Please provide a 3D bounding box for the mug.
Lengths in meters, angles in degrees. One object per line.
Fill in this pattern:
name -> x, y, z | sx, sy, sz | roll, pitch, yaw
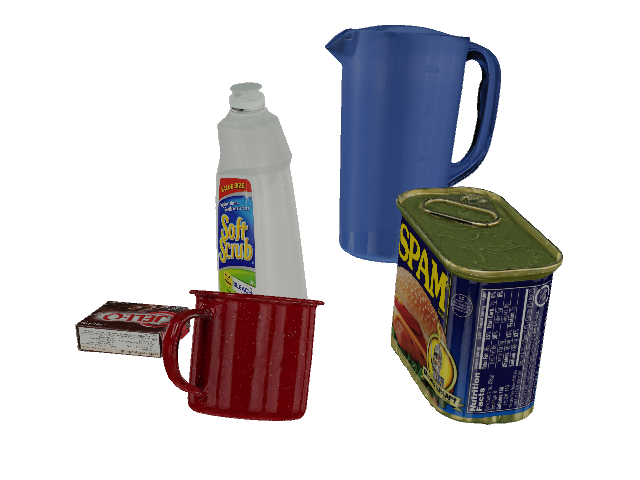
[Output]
mug -> -0.056, 0.077, 0.721 | 0.117, 0.081, 0.093 | 9, -6, -44

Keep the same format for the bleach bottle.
bleach bottle -> -0.061, -0.022, 0.983 | 0.068, 0.251, 0.103 | -20, 29, -31

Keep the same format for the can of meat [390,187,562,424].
can of meat -> 0.072, 0.030, 0.528 | 0.057, 0.084, 0.102 | -4, 25, -14

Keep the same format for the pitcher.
pitcher -> 0.092, -0.103, 1.128 | 0.149, 0.243, 0.144 | 11, 14, 32

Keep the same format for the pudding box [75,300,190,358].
pudding box -> -0.227, 0.107, 1.297 | 0.114, 0.039, 0.090 | 1, 15, 15
